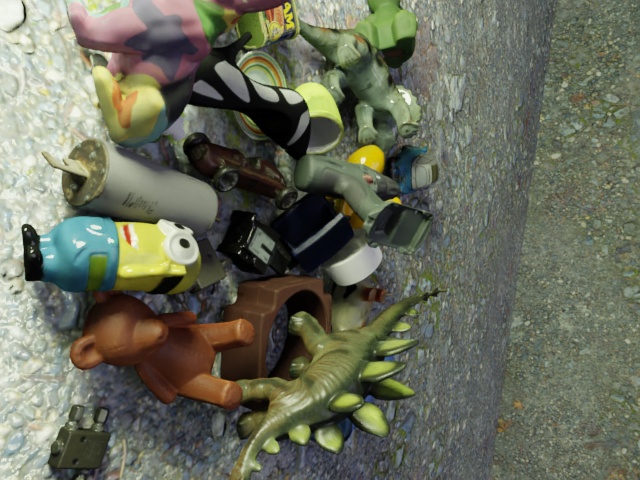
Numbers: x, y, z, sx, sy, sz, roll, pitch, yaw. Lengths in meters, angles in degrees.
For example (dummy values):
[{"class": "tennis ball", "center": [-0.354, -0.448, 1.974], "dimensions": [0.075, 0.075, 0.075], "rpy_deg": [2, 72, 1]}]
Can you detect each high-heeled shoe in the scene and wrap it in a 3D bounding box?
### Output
[{"class": "high-heeled shoe", "center": [-0.095, -0.161, 0.734], "dimensions": [0.145, 0.086, 0.248], "rpy_deg": [-56, 139, -24]}]

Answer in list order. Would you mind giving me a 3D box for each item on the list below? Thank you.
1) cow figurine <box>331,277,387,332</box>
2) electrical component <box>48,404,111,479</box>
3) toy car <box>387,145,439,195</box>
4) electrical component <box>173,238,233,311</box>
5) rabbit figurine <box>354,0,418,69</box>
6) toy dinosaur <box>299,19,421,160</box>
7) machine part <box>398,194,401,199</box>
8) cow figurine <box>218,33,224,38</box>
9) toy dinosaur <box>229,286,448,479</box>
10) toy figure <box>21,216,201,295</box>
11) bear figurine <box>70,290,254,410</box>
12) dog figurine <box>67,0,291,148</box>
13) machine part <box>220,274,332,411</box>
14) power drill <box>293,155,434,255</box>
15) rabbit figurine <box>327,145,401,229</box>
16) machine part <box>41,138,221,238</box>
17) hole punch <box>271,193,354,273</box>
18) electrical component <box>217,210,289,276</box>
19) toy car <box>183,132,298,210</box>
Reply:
[{"class": "cow figurine", "center": [0.058, 0.096, 1.040], "dimensions": [0.085, 0.127, 0.194], "rpy_deg": [12, 100, -58]}, {"class": "electrical component", "center": [-0.273, 0.234, 0.606], "dimensions": [0.063, 0.021, 0.094], "rpy_deg": [34, 68, -55]}, {"class": "toy car", "center": [0.227, -0.163, 1.263], "dimensions": [0.161, 0.103, 0.109], "rpy_deg": [-32, 121, -54]}, {"class": "electrical component", "center": [-0.167, 0.044, 0.725], "dimensions": [0.078, 0.045, 0.102], "rpy_deg": [58, 38, -5]}, {"class": "rabbit figurine", "center": [0.143, -0.443, 1.071], "dimensions": [0.159, 0.121, 0.170], "rpy_deg": [10, 72, -62]}, {"class": "toy dinosaur", "center": [0.074, -0.299, 0.985], "dimensions": [0.404, 0.131, 0.192], "rpy_deg": [50, 25, -37]}, {"class": "machine part", "center": [0.128, -0.074, 1.176], "dimensions": [0.139, 0.039, 0.084], "rpy_deg": [-40, 119, -38]}, {"class": "cow figurine", "center": [-0.129, -0.313, 0.668], "dimensions": [0.068, 0.098, 0.167], "rpy_deg": [51, 47, -45]}, {"class": "toy dinosaur", "center": [0.035, 0.182, 0.765], "dimensions": [0.471, 0.199, 0.104], "rpy_deg": [-43, 133, -44]}, {"class": "toy figure", "center": [-0.216, 0.018, 0.573], "dimensions": [0.180, 0.089, 0.082], "rpy_deg": [-1, 67, -31]}, {"class": "bear figurine", "center": [-0.182, 0.121, 0.638], "dimensions": [0.195, 0.132, 0.120], "rpy_deg": [56, 37, -53]}, {"class": "dog figurine", "center": [-0.137, -0.209, 0.562], "dimensions": [0.219, 0.109, 0.191], "rpy_deg": [-18, 116, -12]}, {"class": "machine part", "center": [-0.067, 0.159, 0.864], "dimensions": [0.201, 0.087, 0.201], "rpy_deg": [-7, 100, -58]}, {"class": "power drill", "center": [0.085, -0.064, 0.839], "dimensions": [0.232, 0.207, 0.086], "rpy_deg": [12, 120, -35]}, {"class": "rabbit figurine", "center": [0.070, -0.094, 1.010], "dimensions": [0.162, 0.122, 0.173], "rpy_deg": [-21, 136, -31]}, {"class": "machine part", "center": [-0.200, -0.054, 0.618], "dimensions": [0.243, 0.079, 0.079], "rpy_deg": [22, 77, -58]}, {"class": "hole punch", "center": [-0.002, -0.003, 0.891], "dimensions": [0.142, 0.092, 0.115], "rpy_deg": [-41, 134, -4]}, {"class": "electrical component", "center": [-0.096, 0.013, 0.825], "dimensions": [0.119, 0.048, 0.075], "rpy_deg": [43, 60, -53]}, {"class": "toy car", "center": [-0.102, -0.096, 0.752], "dimensions": [0.053, 0.089, 0.202], "rpy_deg": [-55, 149, 14]}]
